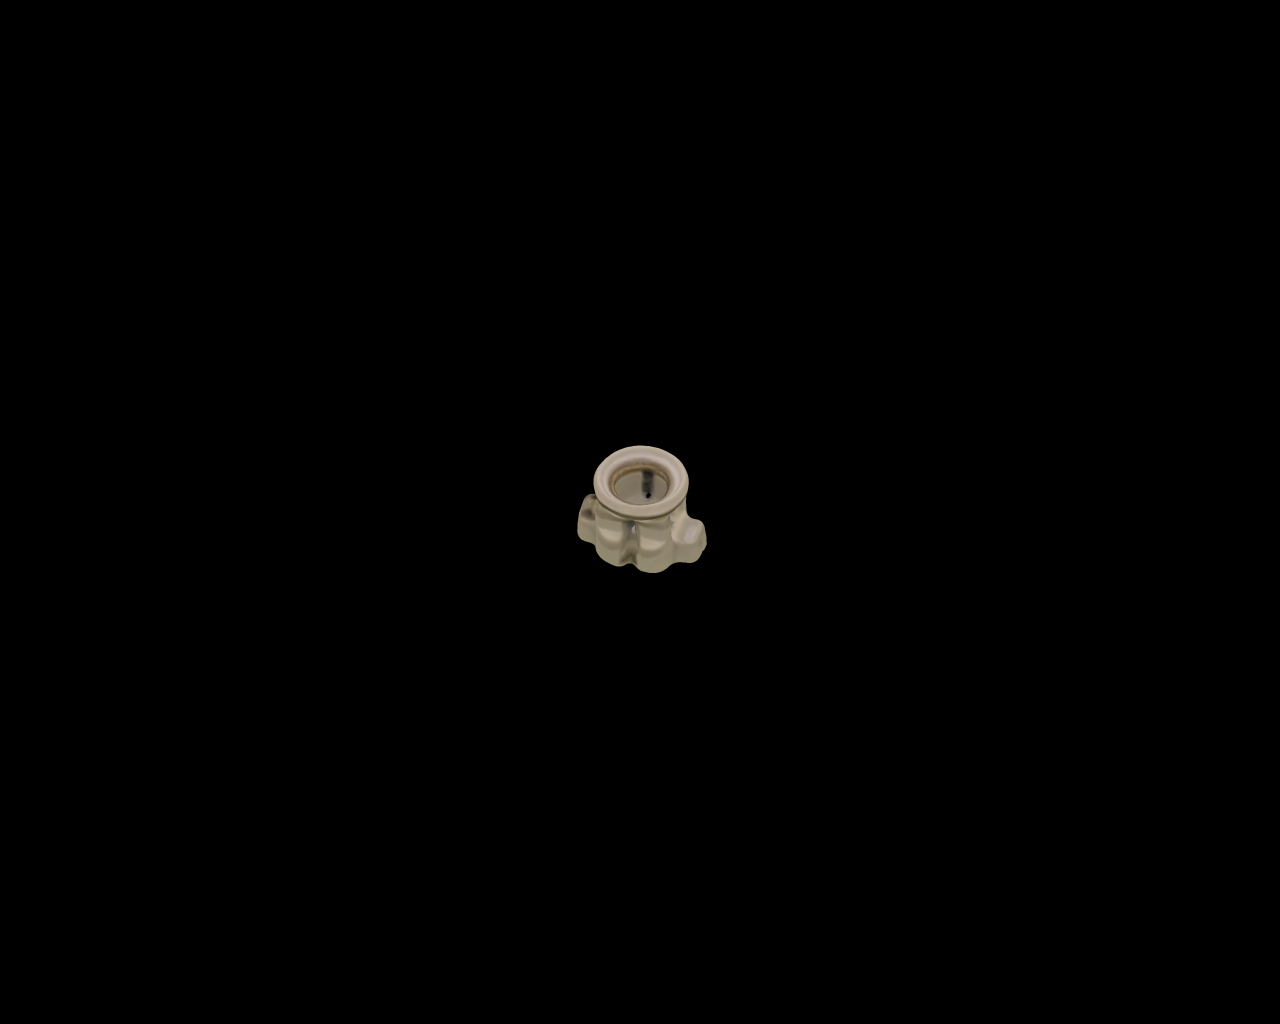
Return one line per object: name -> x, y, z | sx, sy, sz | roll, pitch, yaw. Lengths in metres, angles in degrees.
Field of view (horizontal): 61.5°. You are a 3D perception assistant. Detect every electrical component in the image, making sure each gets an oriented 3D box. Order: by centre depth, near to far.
electrical component -> 0.001, -0.003, 0.650 | 0.078, 0.056, 0.058 | 13, 47, 12
